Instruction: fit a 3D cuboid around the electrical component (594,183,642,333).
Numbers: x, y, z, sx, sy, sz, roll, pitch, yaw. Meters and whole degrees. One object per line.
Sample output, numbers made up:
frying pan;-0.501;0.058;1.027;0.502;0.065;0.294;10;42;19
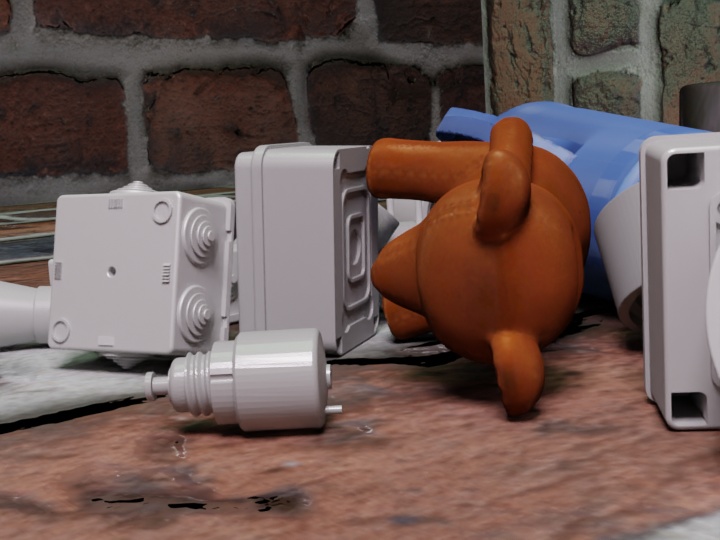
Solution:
electrical component;0.174;-0.001;0.527;0.108;0.060;0.108;-3;-26;-1

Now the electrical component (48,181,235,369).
electrical component;-0.118;0.003;0.576;0.100;0.099;0.048;0;-5;27

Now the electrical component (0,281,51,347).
electrical component;-0.198;0.027;0.650;0.065;0.044;0.044;1;7;-5

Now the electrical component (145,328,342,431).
electrical component;-0.047;0.045;0.433;0.078;0.040;0.040;-3;7;3

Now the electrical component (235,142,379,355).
electrical component;-0.028;-0.014;0.600;0.057;0.113;0.078;2;9;19

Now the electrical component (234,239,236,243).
electrical component;-0.021;-0.008;0.789;0.138;0.052;0.074;-9;9;-39

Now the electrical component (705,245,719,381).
electrical component;0.166;0.012;0.347;0.108;0.108;0.060;-2;1;15

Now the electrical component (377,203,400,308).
electrical component;0.000;0.000;0.671;0.079;0.077;0.044;35;-3;6

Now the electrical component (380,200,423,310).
electrical component;0.031;-0.013;0.721;0.138;0.073;0.052;-3;7;3

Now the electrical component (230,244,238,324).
electrical component;-0.119;0.010;0.713;0.100;0.048;0.100;2;9;38

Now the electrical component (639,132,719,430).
electrical component;0.166;0.002;0.410;0.109;0.108;0.056;-3;10;7

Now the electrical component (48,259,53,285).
electrical component;-0.184;-0.009;0.782;0.083;0.075;0.047;3;9;39

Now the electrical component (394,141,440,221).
electrical component;0.083;-0.047;0.852;0.108;0.108;0.060;-7;14;-24
